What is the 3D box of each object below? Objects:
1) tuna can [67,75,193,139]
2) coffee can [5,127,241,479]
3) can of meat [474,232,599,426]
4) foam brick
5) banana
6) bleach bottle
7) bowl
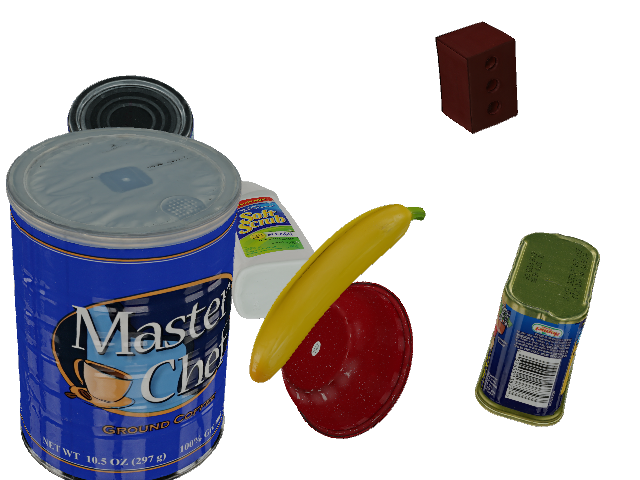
[{"bbox_3d":[-0.129,-0.073,0.730,0.086,0.086,0.034,0,-38,-9],"label":"tuna can"},{"bbox_3d":[-0.093,0.031,0.506,0.102,0.140,0.103,5,31,-3],"label":"coffee can"},{"bbox_3d":[0.140,0.053,0.685,0.057,0.084,0.102,15,33,12],"label":"can of meat"},{"bbox_3d":[0.140,-0.147,0.955,0.053,0.078,0.051,-23,37,-17],"label":"foam brick"},{"bbox_3d":[0.009,0.035,0.846,0.037,0.198,0.069,44,-4,38],"label":"banana"},{"bbox_3d":[-0.077,-0.005,1.212,0.102,0.068,0.251,-7,29,-16],"label":"bleach bottle"},{"bbox_3d":[0.012,0.112,1.056,0.162,0.162,0.055,0,-17,45],"label":"bowl"}]
